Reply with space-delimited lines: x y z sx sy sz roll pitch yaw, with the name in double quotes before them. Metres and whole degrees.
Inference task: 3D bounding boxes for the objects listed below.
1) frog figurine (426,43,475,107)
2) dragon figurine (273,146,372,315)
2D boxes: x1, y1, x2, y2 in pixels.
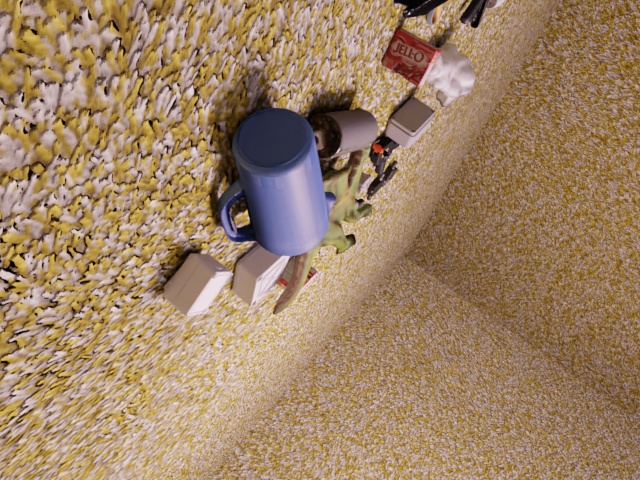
"frog figurine" 0.300 -0.402 1.209 0.158 0.122 0.139 39 54 -67
"dragon figurine" 0.003 -0.053 1.049 0.417 0.123 0.237 -59 158 -23
